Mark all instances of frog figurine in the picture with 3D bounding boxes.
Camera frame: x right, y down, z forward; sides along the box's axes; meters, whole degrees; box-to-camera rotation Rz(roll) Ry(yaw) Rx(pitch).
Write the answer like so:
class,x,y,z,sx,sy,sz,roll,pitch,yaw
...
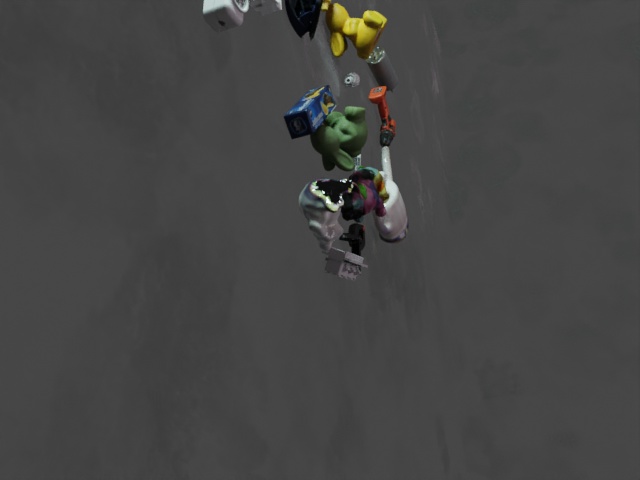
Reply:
class,x,y,z,sx,sy,sz,roll,pitch,yaw
frog figurine,0.004,-0.060,1.186,0.141,0.122,0.156,-86,-168,-46

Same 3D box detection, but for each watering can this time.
class,x,y,z,sx,sy,sz,roll,pitch,yaw
watering can,0.223,-0.137,1.678,0.356,0.103,0.220,-74,148,-45
